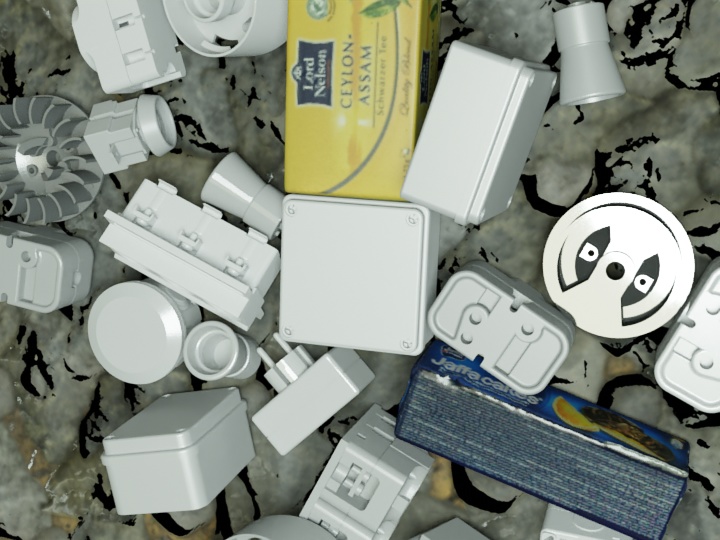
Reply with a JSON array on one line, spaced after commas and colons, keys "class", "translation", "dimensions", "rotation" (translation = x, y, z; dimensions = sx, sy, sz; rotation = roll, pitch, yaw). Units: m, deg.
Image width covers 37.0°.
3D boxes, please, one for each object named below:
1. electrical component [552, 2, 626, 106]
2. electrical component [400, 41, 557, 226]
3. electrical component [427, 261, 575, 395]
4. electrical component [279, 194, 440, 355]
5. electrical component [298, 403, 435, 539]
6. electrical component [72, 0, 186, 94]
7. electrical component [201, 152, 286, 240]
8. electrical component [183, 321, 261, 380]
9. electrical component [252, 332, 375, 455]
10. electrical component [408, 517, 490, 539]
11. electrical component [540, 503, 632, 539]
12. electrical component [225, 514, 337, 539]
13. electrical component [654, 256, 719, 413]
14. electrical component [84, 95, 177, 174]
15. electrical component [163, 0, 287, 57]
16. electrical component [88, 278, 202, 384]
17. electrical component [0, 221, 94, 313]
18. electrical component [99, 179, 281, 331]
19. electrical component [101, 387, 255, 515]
[{"class": "electrical component", "translation": [0.151, -0.147, 0.723], "dimensions": [0.044, 0.044, 0.065], "rotation": [-9, 92, 18]}, {"class": "electrical component", "translation": [0.081, -0.092, 0.718], "dimensions": [0.056, 0.109, 0.108], "rotation": [23, 105, 14]}, {"class": "electrical component", "translation": [0.102, 0.038, 0.760], "dimensions": [0.095, 0.059, 0.053], "rotation": [35, 107, 8]}, {"class": "electrical component", "translation": [0.000, 0.000, 0.786], "dimensions": [0.109, 0.056, 0.108], "rotation": [5, 101, 16]}, {"class": "electrical component", "translation": [-0.008, 0.188, 0.804], "dimensions": [0.062, 0.089, 0.150], "rotation": [31, 107, 10]}, {"class": "electrical component", "translation": [-0.177, -0.182, 0.810], "dimensions": [0.056, 0.050, 0.089], "rotation": [-13, 96, 18]}, {"class": "electrical component", "translation": [-0.081, -0.053, 0.810], "dimensions": [0.065, 0.044, 0.044], "rotation": [35, 107, 3]}, {"class": "electrical component", "translation": [-0.102, 0.064, 0.822], "dimensions": [0.044, 0.065, 0.044], "rotation": [-3, 80, 15]}, {"class": "electrical component", "translation": [-0.047, 0.083, 0.819], "dimensions": [0.083, 0.047, 0.075], "rotation": [-42, 86, 19]}, {"class": "electrical component", "translation": [0.082, 0.229, 0.785], "dimensions": [0.096, 0.062, 0.061], "rotation": [22, 106, 33]}, {"class": "electrical component", "translation": [0.161, 0.219, 0.777], "dimensions": [0.062, 0.061, 0.096], "rotation": [8, 110, 15]}, {"class": "electrical component", "translation": [-0.058, 0.224, 0.755], "dimensions": [0.099, 0.064, 0.099], "rotation": [1, 93, 29]}, {"class": "electrical component", "translation": [0.241, 0.040, 0.719], "dimensions": [0.054, 0.059, 0.095], "rotation": [30, 107, 10]}, {"class": "electrical component", "translation": [-0.174, -0.106, 0.821], "dimensions": [0.055, 0.066, 0.048], "rotation": [-13, 130, 10]}, {"class": "electrical component", "translation": [-0.093, -0.204, 0.782], "dimensions": [0.099, 0.064, 0.099], "rotation": [13, 113, 32]}, {"class": "electrical component", "translation": [-0.168, 0.046, 0.847], "dimensions": [0.080, 0.051, 0.080], "rotation": [3, 100, 16]}, {"class": "electrical component", "translation": [-0.266, -0.005, 0.863], "dimensions": [0.095, 0.059, 0.053], "rotation": [13, 103, 14]}, {"class": "electrical component", "translation": [-0.124, -0.014, 0.813], "dimensions": [0.121, 0.078, 0.063], "rotation": [28, 77, 10]}, {"class": "electrical component", "translation": [-0.137, 0.135, 0.821], "dimensions": [0.078, 0.113, 0.057], "rotation": [-8, 100, 18]}]
